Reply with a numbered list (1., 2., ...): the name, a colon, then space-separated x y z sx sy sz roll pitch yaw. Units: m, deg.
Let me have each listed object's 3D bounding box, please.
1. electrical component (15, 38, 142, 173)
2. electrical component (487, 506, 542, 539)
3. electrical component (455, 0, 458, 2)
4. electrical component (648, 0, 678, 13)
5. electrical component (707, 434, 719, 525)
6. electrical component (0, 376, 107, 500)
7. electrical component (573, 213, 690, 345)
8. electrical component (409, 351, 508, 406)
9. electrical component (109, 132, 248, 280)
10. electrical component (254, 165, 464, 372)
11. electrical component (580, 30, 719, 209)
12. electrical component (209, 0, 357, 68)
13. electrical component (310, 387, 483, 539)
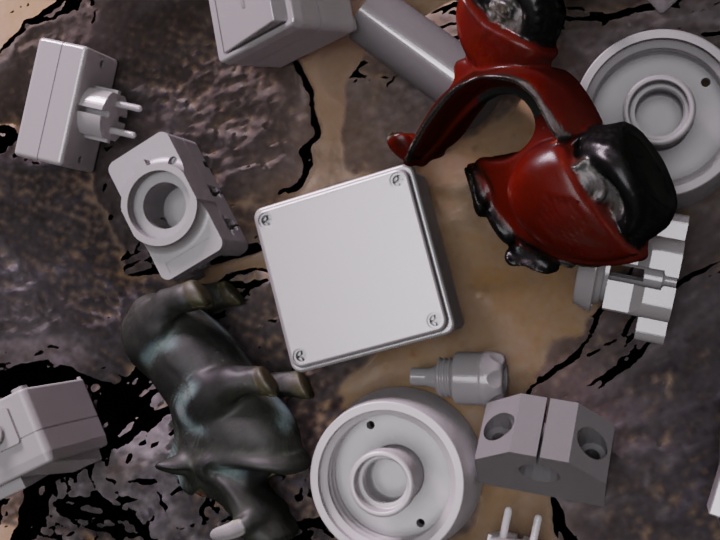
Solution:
1. electrical component: -0.188 -0.110 0.750 0.076 0.047 0.083 14 92 14
2. electrical component: 0.094 0.186 0.668 0.083 0.047 0.075 12 92 15
3. electrical component: 0.093 -0.174 0.679 0.078 0.040 0.040 36 98 13
4. electrical component: 0.172 -0.204 0.636 0.047 0.083 0.075 -41 79 11
5. electrical component: 0.236 0.120 0.624 0.061 0.062 0.096 9 91 15
6. electrical component: -0.225 0.115 0.730 0.062 0.096 0.061 -26 83 13
7. electrical component: 0.162 0.000 0.649 0.057 0.058 0.078 11 97 13
8. electrical component: 0.062 0.069 0.686 0.061 0.035 0.035 0 89 17
9. electrical component: -0.124 -0.042 0.727 0.050 0.056 0.089 -30 82 13
10. electrical component: 0.000 0.000 0.693 0.109 0.056 0.108 -16 85 14
11. electrical component: 0.179 -0.091 0.644 0.108 0.060 0.108 0 89 15
12. electrical component: -0.059 -0.171 0.696 0.096 0.061 0.061 -14 85 46
13. electrical component: 0.020 0.131 0.683 0.108 0.060 0.108 0 89 15
